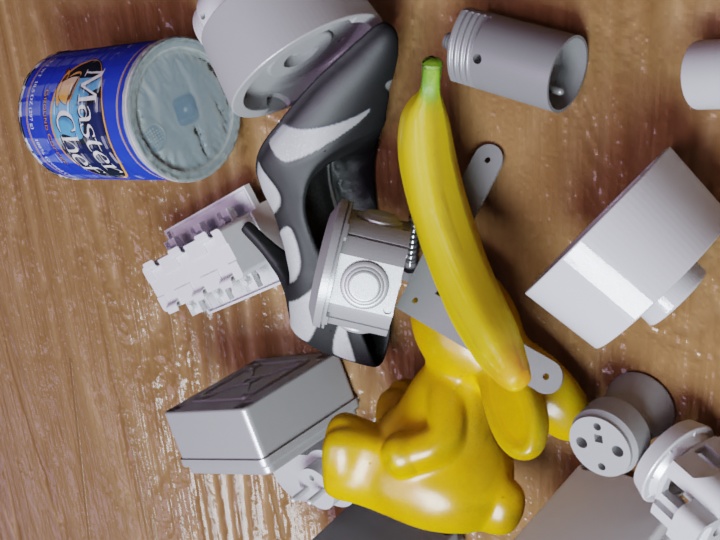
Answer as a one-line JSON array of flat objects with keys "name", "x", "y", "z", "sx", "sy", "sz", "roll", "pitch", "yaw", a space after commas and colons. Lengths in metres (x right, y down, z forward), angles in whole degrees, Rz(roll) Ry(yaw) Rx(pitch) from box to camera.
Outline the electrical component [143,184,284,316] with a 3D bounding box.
[{"name": "electrical component", "x": -0.113, "y": -0.009, "z": 0.842, "sx": 0.121, "sy": 0.063, "sz": 0.078, "roll": -22, "pitch": 97, "yaw": 48}]

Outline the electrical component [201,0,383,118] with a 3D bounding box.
[{"name": "electrical component", "x": -0.047, "y": -0.150, "z": 0.668, "sx": 0.108, "sy": 0.108, "sz": 0.060, "roll": -39, "pitch": 79, "yaw": 48}]

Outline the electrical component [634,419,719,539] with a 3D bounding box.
[{"name": "electrical component", "x": 0.197, "y": 0.124, "z": 0.622, "sx": 0.057, "sy": 0.078, "sz": 0.058, "roll": 44, "pitch": 139, "yaw": 39}]

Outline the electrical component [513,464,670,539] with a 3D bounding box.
[{"name": "electrical component", "x": 0.146, "y": 0.180, "z": 0.672, "sx": 0.078, "sy": 0.113, "sz": 0.057, "roll": 15, "pitch": 126, "yaw": 37}]

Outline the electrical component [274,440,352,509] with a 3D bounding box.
[{"name": "electrical component", "x": -0.023, "y": 0.164, "z": 0.851, "sx": 0.138, "sy": 0.074, "sz": 0.052, "roll": -5, "pitch": 110, "yaw": 45}]

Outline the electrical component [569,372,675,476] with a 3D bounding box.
[{"name": "electrical component", "x": 0.159, "y": 0.093, "z": 0.652, "sx": 0.045, "sy": 0.055, "sz": 0.045, "roll": 22, "pitch": 127, "yaw": 33}]

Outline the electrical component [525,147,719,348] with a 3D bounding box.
[{"name": "electrical component", "x": 0.147, "y": -0.005, "z": 0.570, "sx": 0.060, "sy": 0.108, "sz": 0.108, "roll": 44, "pitch": 137, "yaw": 6}]

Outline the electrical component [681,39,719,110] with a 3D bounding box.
[{"name": "electrical component", "x": 0.191, "y": -0.096, "z": 0.523, "sx": 0.065, "sy": 0.044, "sz": 0.044, "roll": 7, "pitch": 118, "yaw": 46}]

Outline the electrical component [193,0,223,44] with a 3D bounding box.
[{"name": "electrical component", "x": -0.088, "y": -0.178, "z": 0.733, "sx": 0.043, "sy": 0.043, "sz": 0.081, "roll": 53, "pitch": 138, "yaw": 5}]

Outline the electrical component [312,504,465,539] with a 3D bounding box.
[{"name": "electrical component", "x": 0.012, "y": 0.239, "z": 0.837, "sx": 0.109, "sy": 0.109, "sz": 0.056, "roll": 9, "pitch": 122, "yaw": 40}]

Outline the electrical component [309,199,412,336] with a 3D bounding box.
[{"name": "electrical component", "x": 0.000, "y": 0.000, "z": 0.661, "sx": 0.051, "sy": 0.080, "sz": 0.080, "roll": 13, "pitch": 128, "yaw": 0}]

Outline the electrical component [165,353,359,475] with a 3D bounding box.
[{"name": "electrical component", "x": -0.077, "y": 0.111, "z": 0.845, "sx": 0.109, "sy": 0.109, "sz": 0.056, "roll": -10, "pitch": 103, "yaw": 46}]

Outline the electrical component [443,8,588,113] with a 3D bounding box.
[{"name": "electrical component", "x": 0.082, "y": -0.120, "z": 0.607, "sx": 0.081, "sy": 0.043, "sz": 0.043, "roll": 24, "pitch": 128, "yaw": 32}]
